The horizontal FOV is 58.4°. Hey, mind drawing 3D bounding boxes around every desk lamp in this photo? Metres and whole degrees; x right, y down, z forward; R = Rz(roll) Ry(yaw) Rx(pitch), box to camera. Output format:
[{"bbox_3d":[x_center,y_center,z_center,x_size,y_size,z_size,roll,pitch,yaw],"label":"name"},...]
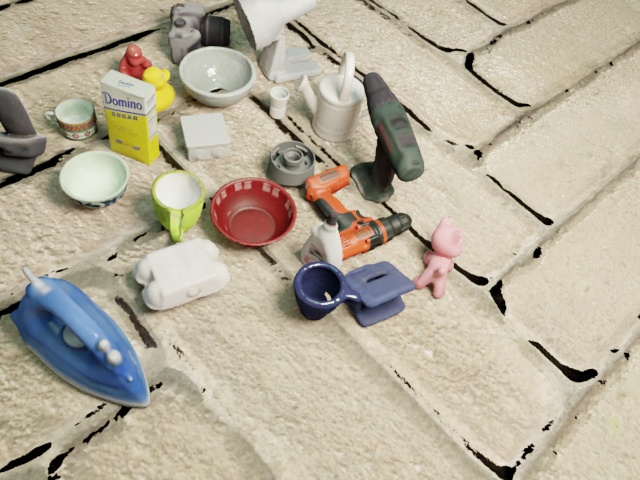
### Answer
[{"bbox_3d":[-0.093,-0.471,1.294,0.204,0.213,0.117,-18,60,-21],"label":"desk lamp"}]

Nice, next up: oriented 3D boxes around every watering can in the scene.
[{"bbox_3d":[0.037,-0.309,1.218,0.173,0.194,0.100,-12,58,-18],"label":"watering can"}]

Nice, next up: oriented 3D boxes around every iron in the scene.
[{"bbox_3d":[-0.353,0.144,0.861,0.258,0.141,0.119,36,57,14],"label":"iron"}]

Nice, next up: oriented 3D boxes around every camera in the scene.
[{"bbox_3d":[-0.280,-0.491,1.342,0.137,0.101,0.143,2,55,-9],"label":"camera"}]

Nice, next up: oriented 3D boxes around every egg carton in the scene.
[{"bbox_3d":[-0.236,0.060,0.986,0.150,0.069,0.107,-20,61,-23],"label":"egg carton"}]

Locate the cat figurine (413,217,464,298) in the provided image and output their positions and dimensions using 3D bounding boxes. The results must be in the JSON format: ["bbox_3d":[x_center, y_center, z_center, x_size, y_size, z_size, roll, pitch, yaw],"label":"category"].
[{"bbox_3d":[0.231,0.026,1.068,0.067,0.118,0.128,21,54,5],"label":"cat figurine"}]

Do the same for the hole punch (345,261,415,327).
[{"bbox_3d":[0.098,0.085,1.018,0.109,0.091,0.101,-20,61,-22],"label":"hole punch"}]

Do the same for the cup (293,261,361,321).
[{"bbox_3d":[0.008,0.101,0.988,0.117,0.095,0.092,16,54,1],"label":"cup"}]

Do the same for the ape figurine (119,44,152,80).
[{"bbox_3d":[-0.405,-0.384,1.250,0.078,0.092,0.076,-19,61,-22],"label":"ape figurine"}]

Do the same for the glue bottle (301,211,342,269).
[{"bbox_3d":[0.009,0.004,1.008,0.078,0.173,0.037,36,57,15],"label":"glue bottle"}]

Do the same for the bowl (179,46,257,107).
[{"bbox_3d":[-0.226,-0.349,1.269,0.167,0.075,0.167,5,55,-7],"label":"bowl"}]

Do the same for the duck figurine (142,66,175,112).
[{"bbox_3d":[-0.359,-0.327,1.222,0.077,0.086,0.105,38,57,16],"label":"duck figurine"}]

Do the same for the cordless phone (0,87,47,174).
[{"bbox_3d":[-0.592,-0.214,1.039,0.148,0.185,0.094,2,55,-9],"label":"cordless phone"}]

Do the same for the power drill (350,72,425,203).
[{"bbox_3d":[0.124,-0.185,1.139,0.076,0.208,0.229,-15,59,-20],"label":"power drill"}]
